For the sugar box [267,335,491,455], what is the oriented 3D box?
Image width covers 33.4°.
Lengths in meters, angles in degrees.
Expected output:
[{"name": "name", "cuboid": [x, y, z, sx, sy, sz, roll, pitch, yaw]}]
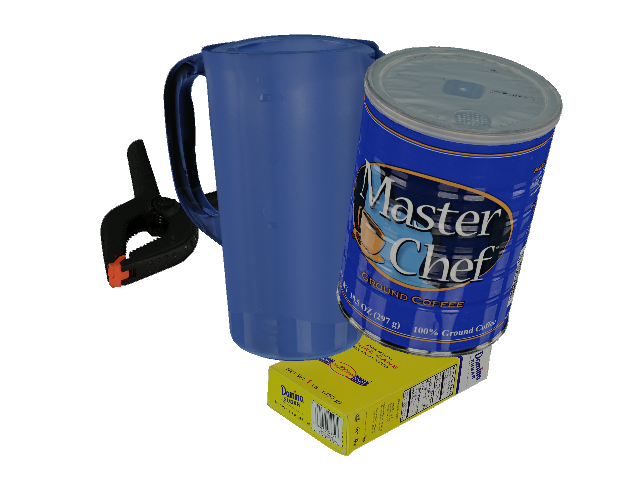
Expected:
[{"name": "sugar box", "cuboid": [0.051, 0.109, 0.886, 0.175, 0.048, 0.093, -23, 37, -38]}]

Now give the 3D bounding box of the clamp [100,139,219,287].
[{"name": "clamp", "cuboid": [-0.162, -0.029, 1.057, 0.165, 0.036, 0.209, 21, 41, 18]}]

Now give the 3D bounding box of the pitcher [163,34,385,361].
[{"name": "pitcher", "cuboid": [-0.031, -0.037, 0.830, 0.144, 0.243, 0.149, -8, 17, -24]}]

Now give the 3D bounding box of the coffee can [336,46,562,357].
[{"name": "coffee can", "cuboid": [0.067, -0.022, 0.588, 0.102, 0.140, 0.103, 5, 33, -3]}]
